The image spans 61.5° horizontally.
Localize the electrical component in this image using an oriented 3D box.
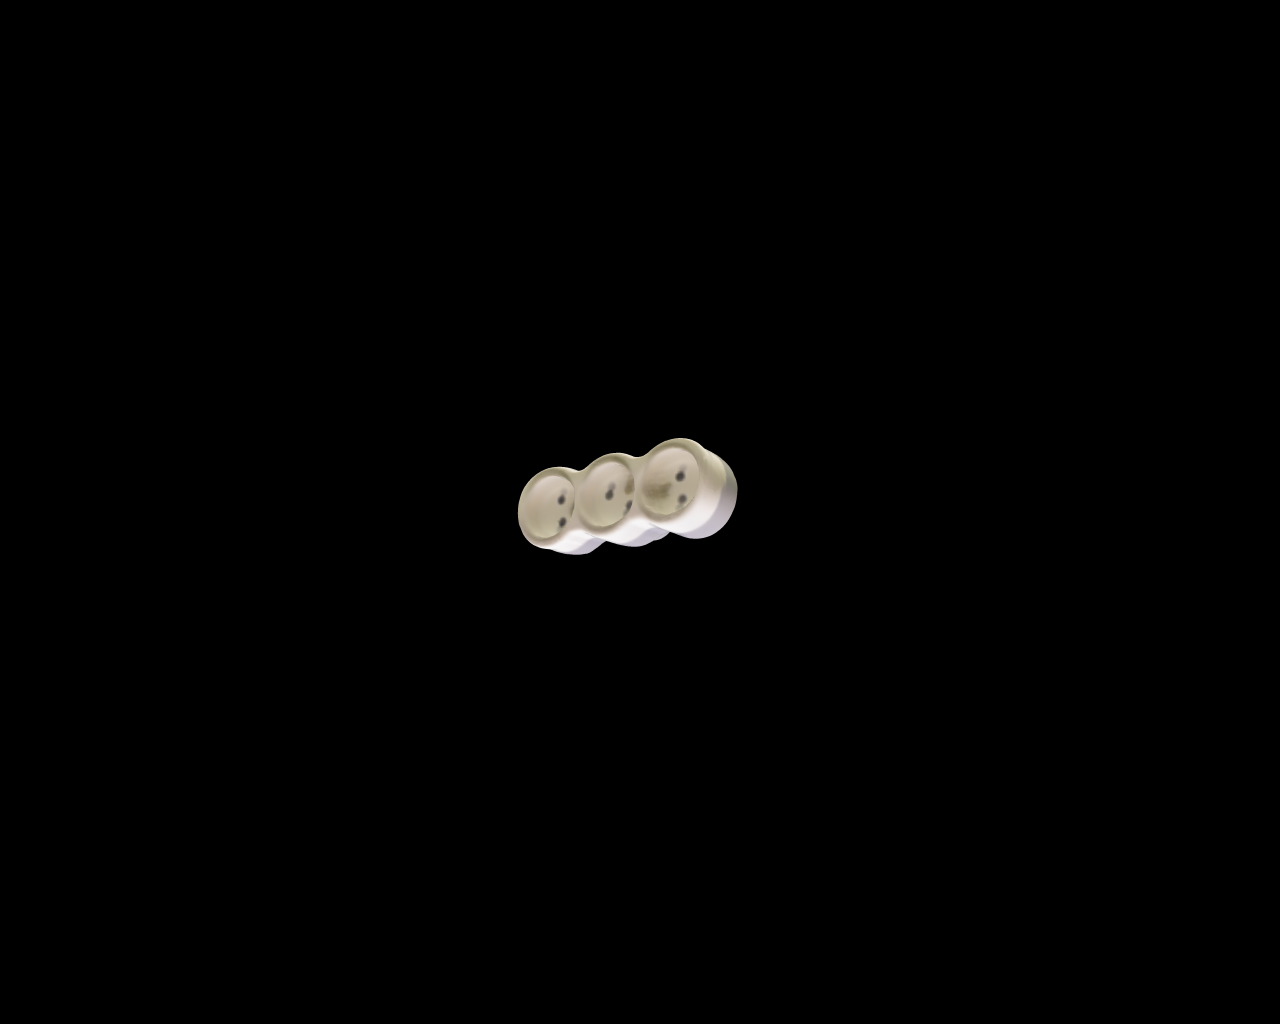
[{"bbox_3d":[0.001,-0.003,0.650,0.138,0.052,0.073,-10,-18,33],"label":"electrical component"}]
